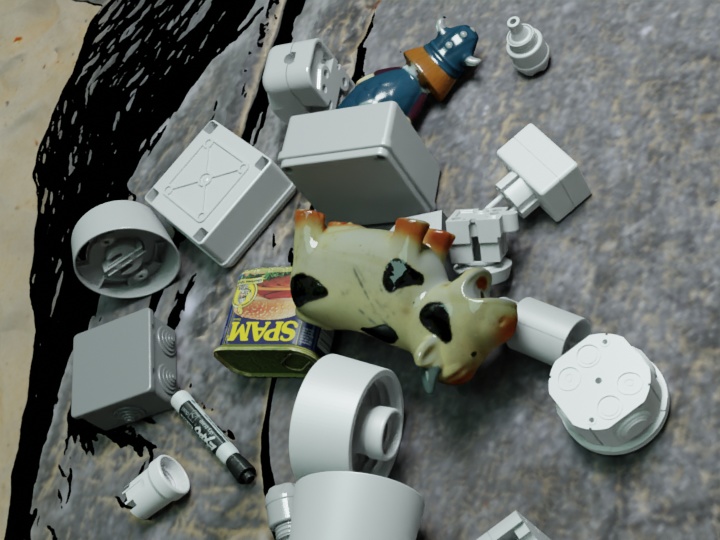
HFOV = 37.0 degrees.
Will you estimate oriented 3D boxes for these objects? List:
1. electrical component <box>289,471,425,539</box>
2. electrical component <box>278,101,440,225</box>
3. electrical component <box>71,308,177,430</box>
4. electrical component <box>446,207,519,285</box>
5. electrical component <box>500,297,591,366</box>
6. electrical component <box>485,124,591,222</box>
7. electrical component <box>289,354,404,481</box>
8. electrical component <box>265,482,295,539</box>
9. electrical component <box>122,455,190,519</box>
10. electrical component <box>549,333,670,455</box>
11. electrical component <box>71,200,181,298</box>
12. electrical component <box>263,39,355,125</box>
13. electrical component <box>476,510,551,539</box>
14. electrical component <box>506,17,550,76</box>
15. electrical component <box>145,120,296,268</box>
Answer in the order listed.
[{"bbox_3d":[-0.004,0.188,0.800,0.099,0.099,0.064,1,70,30],"label":"electrical component"},{"bbox_3d":[0.001,-0.091,0.952,0.109,0.108,0.056,-4,59,27],"label":"electrical component"},{"bbox_3d":[-0.219,0.095,1.006,0.100,0.048,0.099,-20,55,18],"label":"electrical component"},{"bbox_3d":[0.099,-0.019,0.881,0.066,0.055,0.048,-2,18,20],"label":"electrical component"},{"bbox_3d":[0.134,0.045,0.840,0.081,0.043,0.043,22,76,36],"label":"electrical component"},{"bbox_3d":[0.140,-0.069,0.900,0.077,0.047,0.065,-41,51,2],"label":"electrical component"},{"bbox_3d":[-0.002,0.123,0.834,0.060,0.108,0.108,7,67,26],"label":"electrical component"},{"bbox_3d":[-0.056,0.204,0.861,0.035,0.035,0.061,-23,57,17],"label":"electrical component"},{"bbox_3d":[-0.178,0.190,0.935,0.046,0.040,0.040,-38,51,13],"label":"electrical component"},{"bbox_3d":[0.180,0.090,0.783,0.080,0.051,0.080,-14,57,22],"label":"electrical component"},{"bbox_3d":[-0.231,-0.017,1.048,0.099,0.099,0.064,-36,45,6],"label":"electrical component"},{"bbox_3d":[-0.050,-0.174,1.037,0.059,0.095,0.053,-4,61,28],"label":"electrical component"},{"bbox_3d":[0.110,0.209,0.728,0.056,0.089,0.050,-38,52,5],"label":"electrical component"},{"bbox_3d":[0.147,-0.203,0.964,0.035,0.061,0.035,-14,57,22],"label":"electrical component"},{"bbox_3d":[-0.137,-0.075,1.053,0.108,0.056,0.109,-50,51,-5],"label":"electrical component"}]
